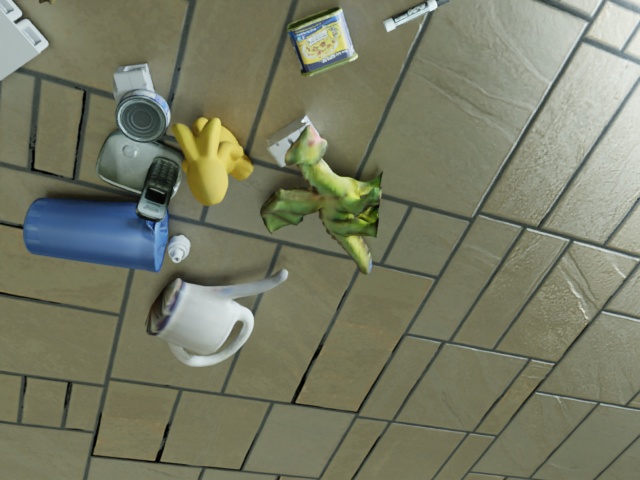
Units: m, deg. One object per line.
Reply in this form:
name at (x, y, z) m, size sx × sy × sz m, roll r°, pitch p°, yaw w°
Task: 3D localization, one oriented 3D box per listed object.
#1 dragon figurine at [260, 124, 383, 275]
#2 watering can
dragon figurine at (0.003, -0.052, 1.030) m, size 0.243 × 0.125 × 0.400 m, roll 3°, pitch -43°, yaw 1°
watering can at (-0.238, 0.149, 1.121) m, size 0.223 × 0.342 × 0.106 m, roll 28°, pitch 26°, yaw -22°
